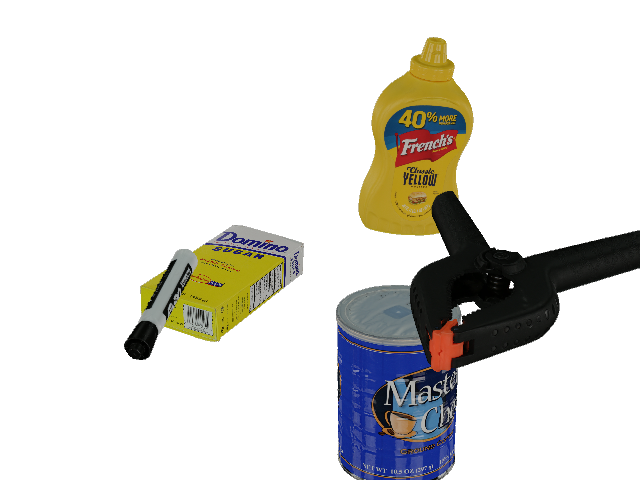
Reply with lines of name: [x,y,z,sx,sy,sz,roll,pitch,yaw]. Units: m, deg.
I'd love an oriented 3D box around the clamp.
clamp: [0.111,0.022,0.709,0.165,0.036,0.209,16,31,32]

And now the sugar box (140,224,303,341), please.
sugar box: [-0.099,0.040,1.118,0.093,0.048,0.176,15,31,24]

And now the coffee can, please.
coffee can: [0.065,0.121,0.899,0.103,0.140,0.103,-1,22,0]

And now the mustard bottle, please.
mustard bottle: [0.095,-0.100,1.022,0.096,0.192,0.058,3,28,-9]

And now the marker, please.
marker: [-0.112,0.044,0.757,0.020,0.020,0.121,0,31,12]
